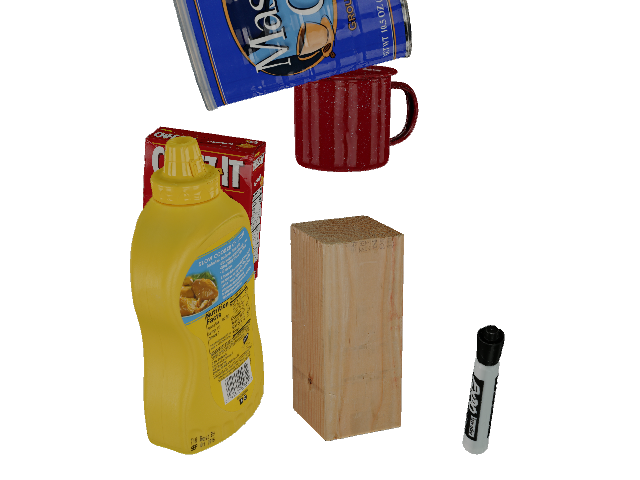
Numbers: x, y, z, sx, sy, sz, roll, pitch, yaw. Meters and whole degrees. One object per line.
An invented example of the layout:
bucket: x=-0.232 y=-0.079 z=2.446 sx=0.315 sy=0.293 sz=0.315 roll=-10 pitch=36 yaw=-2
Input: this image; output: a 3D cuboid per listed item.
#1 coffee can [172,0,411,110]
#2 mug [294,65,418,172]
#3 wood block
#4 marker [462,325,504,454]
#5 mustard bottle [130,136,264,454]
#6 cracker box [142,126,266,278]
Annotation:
coffee can: x=-0.021 y=-0.153 z=0.705 sx=0.140 sy=0.103 sz=0.103 roll=-15 pitch=0 yaw=-1
mug: x=0.030 y=-0.106 z=0.916 sx=0.117 sy=0.081 sz=0.093 roll=-7 pitch=17 yaw=-23
wood block: x=0.026 y=0.087 z=1.097 sx=0.090 sy=0.206 sz=0.091 roll=-7 pitch=17 yaw=-23
marker: x=0.116 y=0.107 z=0.759 sx=0.020 sy=0.121 sz=0.020 roll=0 pitch=40 yaw=0
mustard bottle: x=-0.077 y=0.029 z=0.660 sx=0.058 sy=0.192 sz=0.096 roll=12 pitch=28 yaw=28
cracker box: x=-0.171 y=-0.044 z=1.545 sx=0.164 sy=0.214 sz=0.072 roll=9 pitch=22 yaw=10
